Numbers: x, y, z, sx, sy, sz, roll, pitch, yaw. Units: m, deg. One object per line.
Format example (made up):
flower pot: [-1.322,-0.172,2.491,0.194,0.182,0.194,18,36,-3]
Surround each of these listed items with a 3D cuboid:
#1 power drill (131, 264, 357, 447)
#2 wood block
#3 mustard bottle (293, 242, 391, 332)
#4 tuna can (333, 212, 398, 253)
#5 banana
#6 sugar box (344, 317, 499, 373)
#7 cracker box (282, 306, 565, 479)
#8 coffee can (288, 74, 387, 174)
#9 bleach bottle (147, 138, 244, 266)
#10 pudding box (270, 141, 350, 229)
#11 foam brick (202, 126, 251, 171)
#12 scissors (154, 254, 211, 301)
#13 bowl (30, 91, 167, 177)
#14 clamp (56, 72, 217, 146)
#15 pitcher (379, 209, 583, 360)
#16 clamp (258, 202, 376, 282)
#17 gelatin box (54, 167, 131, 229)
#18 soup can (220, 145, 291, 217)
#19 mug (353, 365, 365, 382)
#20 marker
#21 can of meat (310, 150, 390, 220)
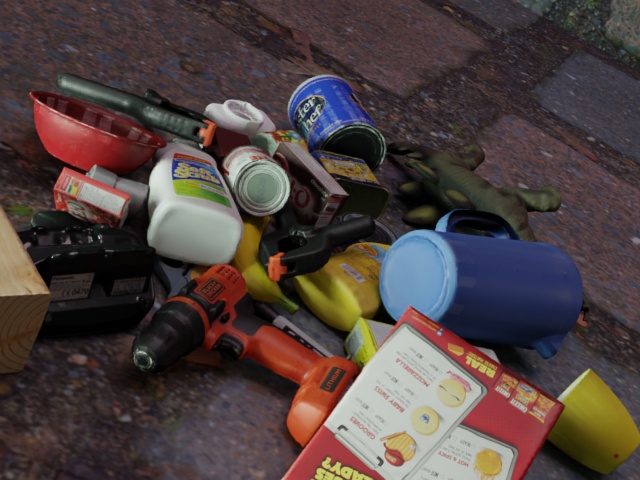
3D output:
power drill: [-0.068,0.110,1.002,0.187,0.057,0.184,35,31,5]
wood block: [-0.321,0.015,0.920,0.090,0.090,0.206,0,38,-41]
mustard bottle: [0.059,0.045,1.239,0.096,0.058,0.191,39,30,22]
tuna can: [0.056,0.002,1.339,0.086,0.034,0.086,21,27,-11]
banana: [-0.075,0.015,1.202,0.069,0.037,0.198,33,23,-31]
sugar box: [0.119,0.142,1.141,0.176,0.048,0.093,18,28,-24]
cracker box: [0.084,0.186,0.908,0.164,0.072,0.213,32,60,12]
coffee can: [0.022,-0.156,1.506,0.102,0.103,0.140,11,31,-28]
bleach bottle: [-0.156,-0.059,1.211,0.102,0.068,0.251,15,22,-22]
pudding box: [-0.026,-0.053,1.299,0.039,0.090,0.114,-4,41,-47]
foam brick: [-0.117,-0.099,1.338,0.051,0.053,0.078,14,29,-23]
scissors: [-0.159,0.051,1.083,0.096,0.016,0.201,32,28,13]
bowl: [-0.258,-0.114,1.210,0.162,0.055,0.162,22,10,-4]
clamp: [-0.214,-0.162,1.314,0.164,0.036,0.210,4,18,-47]
pitcher: [0.180,0.045,1.225,0.242,0.145,0.149,10,12,-45]
clamp: [-0.008,0.001,1.172,0.120,0.039,0.171,1,25,13]
gelatin box: [-0.236,-0.038,1.103,0.073,0.030,0.089,24,-15,-7]
soup can: [-0.076,-0.069,1.243,0.068,0.068,0.102,18,9,-17]
mug: [0.085,0.162,1.034,0.117,0.082,0.093,28,28,2]
marker: [-0.022,0.103,1.110,0.121,0.020,0.020,37,29,18]
can of meat: [0.031,-0.073,1.421,0.101,0.057,0.084,11,30,-28]
